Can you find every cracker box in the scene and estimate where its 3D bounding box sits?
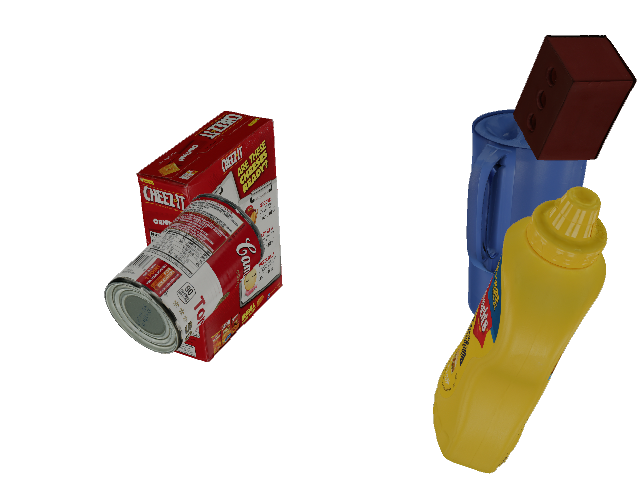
[{"bbox_3d":[-0.112,-0.007,1.130,0.072,0.214,0.164,13,35,25],"label":"cracker box"}]

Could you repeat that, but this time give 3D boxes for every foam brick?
[{"bbox_3d":[0.181,-0.102,0.768,0.051,0.053,0.078,-5,-41,-18],"label":"foam brick"}]

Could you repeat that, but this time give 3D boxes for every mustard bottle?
[{"bbox_3d":[0.117,0.044,0.611,0.058,0.192,0.096,19,44,3],"label":"mustard bottle"}]

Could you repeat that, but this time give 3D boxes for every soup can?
[{"bbox_3d":[-0.096,0.023,0.760,0.069,0.068,0.102,0,37,42],"label":"soup can"}]

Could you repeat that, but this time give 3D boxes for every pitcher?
[{"bbox_3d":[0.226,-0.019,1.231,0.149,0.243,0.145,-1,25,-5],"label":"pitcher"}]
